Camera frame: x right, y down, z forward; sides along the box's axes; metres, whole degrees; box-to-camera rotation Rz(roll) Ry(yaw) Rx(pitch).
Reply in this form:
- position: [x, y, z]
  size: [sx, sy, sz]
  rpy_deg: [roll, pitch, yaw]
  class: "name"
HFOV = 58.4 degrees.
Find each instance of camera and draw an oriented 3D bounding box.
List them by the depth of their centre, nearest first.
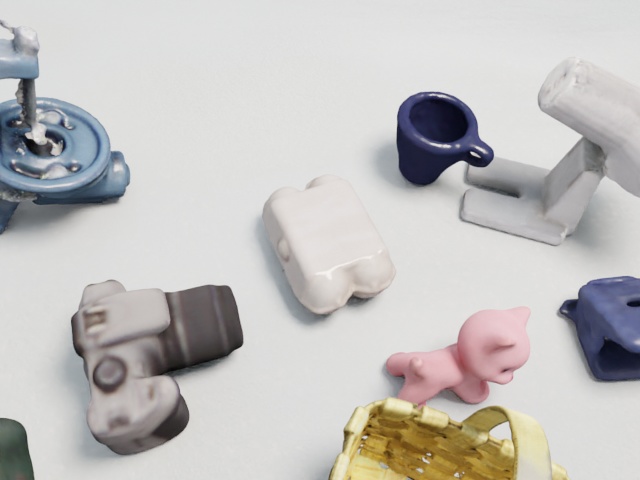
- position: [-0.135, 0.093, 0.502]
  size: [0.137, 0.101, 0.143]
  rpy_deg: [-13, 61, -14]
  class: "camera"

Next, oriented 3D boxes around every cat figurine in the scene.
- position: [0.132, 0.105, 0.519]
  size: [0.128, 0.118, 0.067]
  rpy_deg: [-11, 60, -13]
  class: "cat figurine"

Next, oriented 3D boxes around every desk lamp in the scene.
- position: [0.280, -0.087, 0.599]
  size: [0.203, 0.213, 0.118]
  rpy_deg: [14, 58, 2]
  class: "desk lamp"

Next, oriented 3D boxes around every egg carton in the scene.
- position: [0.005, 0.002, 0.595]
  size: [0.107, 0.069, 0.150]
  rpy_deg: [-19, 63, -18]
  class: "egg carton"

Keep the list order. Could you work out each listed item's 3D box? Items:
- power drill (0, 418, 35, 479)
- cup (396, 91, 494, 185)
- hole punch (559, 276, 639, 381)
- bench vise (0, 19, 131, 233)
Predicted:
- position: [-0.179, 0.233, 0.347]
  size: [0.076, 0.208, 0.229]
  rpy_deg: [-18, 62, -17]
  class: "power drill"
- position: [0.137, -0.102, 0.660]
  size: [0.117, 0.095, 0.092]
  rpy_deg: [33, 60, 13]
  class: "cup"
- position: [0.317, 0.079, 0.574]
  size: [0.109, 0.091, 0.101]
  rpy_deg: [-4, 59, -9]
  class: "hole punch"
- position: [-0.293, -0.086, 0.523]
  size: [0.208, 0.220, 0.121]
  rpy_deg: [-30, 66, -22]
  class: "bench vise"
